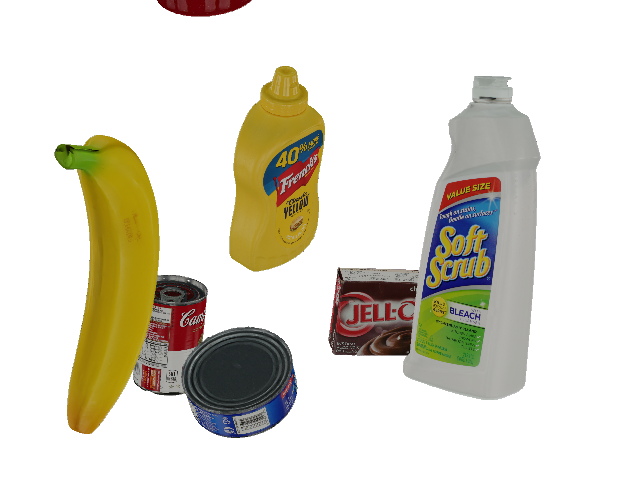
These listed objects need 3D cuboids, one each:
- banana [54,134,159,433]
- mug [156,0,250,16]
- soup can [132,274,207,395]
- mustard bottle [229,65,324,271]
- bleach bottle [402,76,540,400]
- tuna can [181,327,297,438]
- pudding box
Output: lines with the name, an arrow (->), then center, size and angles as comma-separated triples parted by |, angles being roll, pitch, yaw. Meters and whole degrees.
banana -> -0.116, 0.017, 0.573 | 0.037, 0.198, 0.069 | 28, 43, 27
mug -> -0.100, -0.220, 0.795 | 0.117, 0.081, 0.093 | 0, 39, 5
soup can -> -0.150, 0.094, 1.059 | 0.068, 0.102, 0.068 | 7, 20, -3
mustard bottle -> -0.037, -0.069, 0.958 | 0.058, 0.192, 0.096 | 32, 46, 30
bleach bottle -> 0.123, -0.005, 0.857 | 0.103, 0.251, 0.067 | 12, 15, 42
tuna can -> -0.061, 0.108, 0.816 | 0.086, 0.034, 0.086 | -6, 41, 5
pudding box -> 0.069, 0.076, 1.140 | 0.113, 0.090, 0.039 | 1, 27, -10
